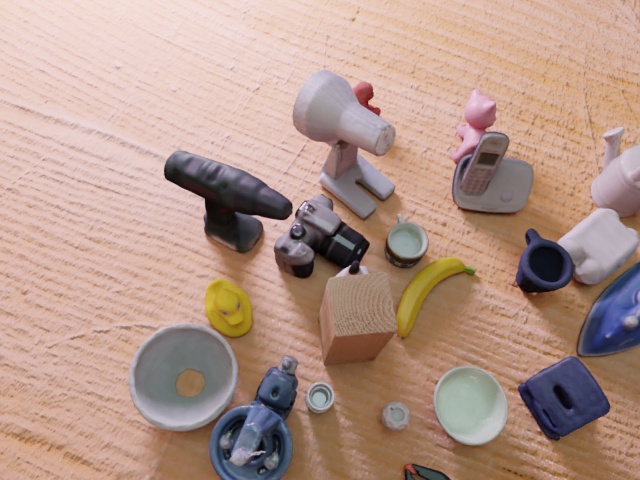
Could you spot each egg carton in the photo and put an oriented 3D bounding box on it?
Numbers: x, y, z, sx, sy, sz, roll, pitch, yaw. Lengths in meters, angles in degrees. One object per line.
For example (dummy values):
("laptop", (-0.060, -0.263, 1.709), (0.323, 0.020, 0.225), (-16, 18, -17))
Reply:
("egg carton", (0.514, 0.012, 1.062), (0.150, 0.069, 0.107), (-36, 74, -17))

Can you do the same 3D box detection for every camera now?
("camera", (0.009, 0.004, 1.007), (0.136, 0.101, 0.143), (32, 68, 9))

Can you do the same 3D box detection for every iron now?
("iron", (0.564, 0.111, 0.986), (0.259, 0.141, 0.118), (-34, 73, -17))

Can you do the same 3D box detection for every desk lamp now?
("desk lamp", (0.052, -0.175, 1.025), (0.203, 0.213, 0.118), (40, 70, 12))

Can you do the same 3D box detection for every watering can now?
("watering can", (0.590, -0.131, 1.062), (0.172, 0.194, 0.101), (33, 69, 10))

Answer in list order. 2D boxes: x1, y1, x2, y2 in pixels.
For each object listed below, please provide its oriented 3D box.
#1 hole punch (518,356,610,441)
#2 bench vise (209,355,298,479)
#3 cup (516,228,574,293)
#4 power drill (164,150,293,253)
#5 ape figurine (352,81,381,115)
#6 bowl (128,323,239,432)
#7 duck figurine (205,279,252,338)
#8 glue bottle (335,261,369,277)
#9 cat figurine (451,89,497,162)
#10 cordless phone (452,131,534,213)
("hole punch", (0.397, 0.260, 0.936), (0.101, 0.091, 0.108), (-26, 71, -14))
("bench vise", (-0.095, 0.260, 0.825), (0.121, 0.220, 0.207), (6, 67, -2))
("cup", (0.383, 0.046, 1.023), (0.092, 0.095, 0.117), (-14, 69, -10))
("power drill", (-0.148, -0.059, 0.962), (0.229, 0.208, 0.076), (26, 68, 7))
("ape figurine", (0.084, -0.277, 1.137), (0.076, 0.092, 0.077), (-18, 69, -12))
("bowl", (-0.212, 0.221, 0.911), (0.167, 0.075, 0.167), (2, 67, -4))
("duck figurine", (-0.155, 0.106, 0.958), (0.077, 0.086, 0.104), (-26, 71, -15))
("glue bottle", (0.050, 0.069, 0.943), (0.078, 0.173, 0.037), (-17, 69, -11))
("cat figurine", (0.309, -0.224, 1.119), (0.067, 0.118, 0.128), (13, 67, 1))
("cordless phone", (0.328, -0.127, 1.043), (0.147, 0.185, 0.094), (3, 67, -3))
